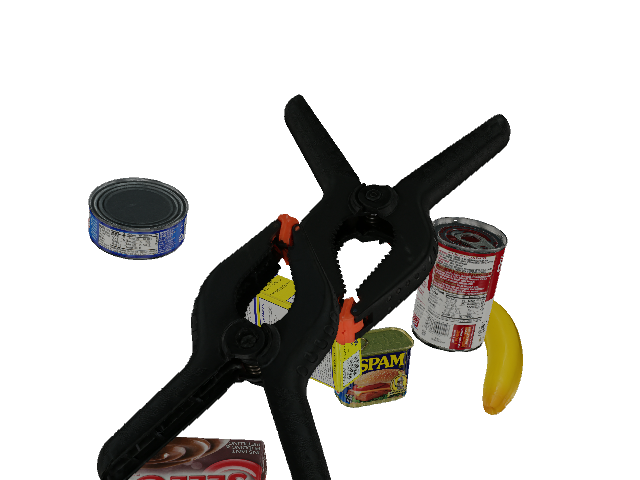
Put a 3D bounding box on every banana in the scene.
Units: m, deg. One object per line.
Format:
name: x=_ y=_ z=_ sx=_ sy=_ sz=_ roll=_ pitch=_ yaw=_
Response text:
banana: x=0.180 y=0.111 z=1.143 sx=0.069 sy=0.037 sz=0.198 roll=-24 pitch=35 yaw=3

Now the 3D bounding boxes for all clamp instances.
clamp: x=0.027 y=-0.024 z=0.725 sx=0.165 sy=0.209 sz=0.036 roll=12 pitch=-38 yaw=16
clamp: x=-0.027 y=0.067 z=0.551 sx=0.120 sy=0.171 sz=0.039 roll=19 pitch=-26 yaw=12

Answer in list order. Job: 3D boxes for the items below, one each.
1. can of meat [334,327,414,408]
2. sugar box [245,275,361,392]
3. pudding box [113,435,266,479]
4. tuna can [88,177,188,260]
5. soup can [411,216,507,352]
can of meat: x=0.069 y=0.169 z=1.420 sx=0.102 sy=0.084 sz=0.057 roll=-6 pitch=25 yaw=-21
sugar box: x=-0.037 y=0.089 z=1.158 sx=0.176 sy=0.093 sz=0.048 roll=23 pitch=39 yaw=35
pudding box: x=-0.096 y=0.178 z=0.744 sx=0.113 sy=0.039 sz=0.090 roll=1 pitch=27 yaw=1
tuna can: x=-0.159 y=-0.019 z=0.930 sx=0.086 sy=0.034 sz=0.086 roll=7 pitch=32 yaw=-4
soup can: x=0.121 y=0.039 z=0.939 sx=0.068 sy=0.102 sz=0.068 roll=7 pitch=24 yaw=-3
